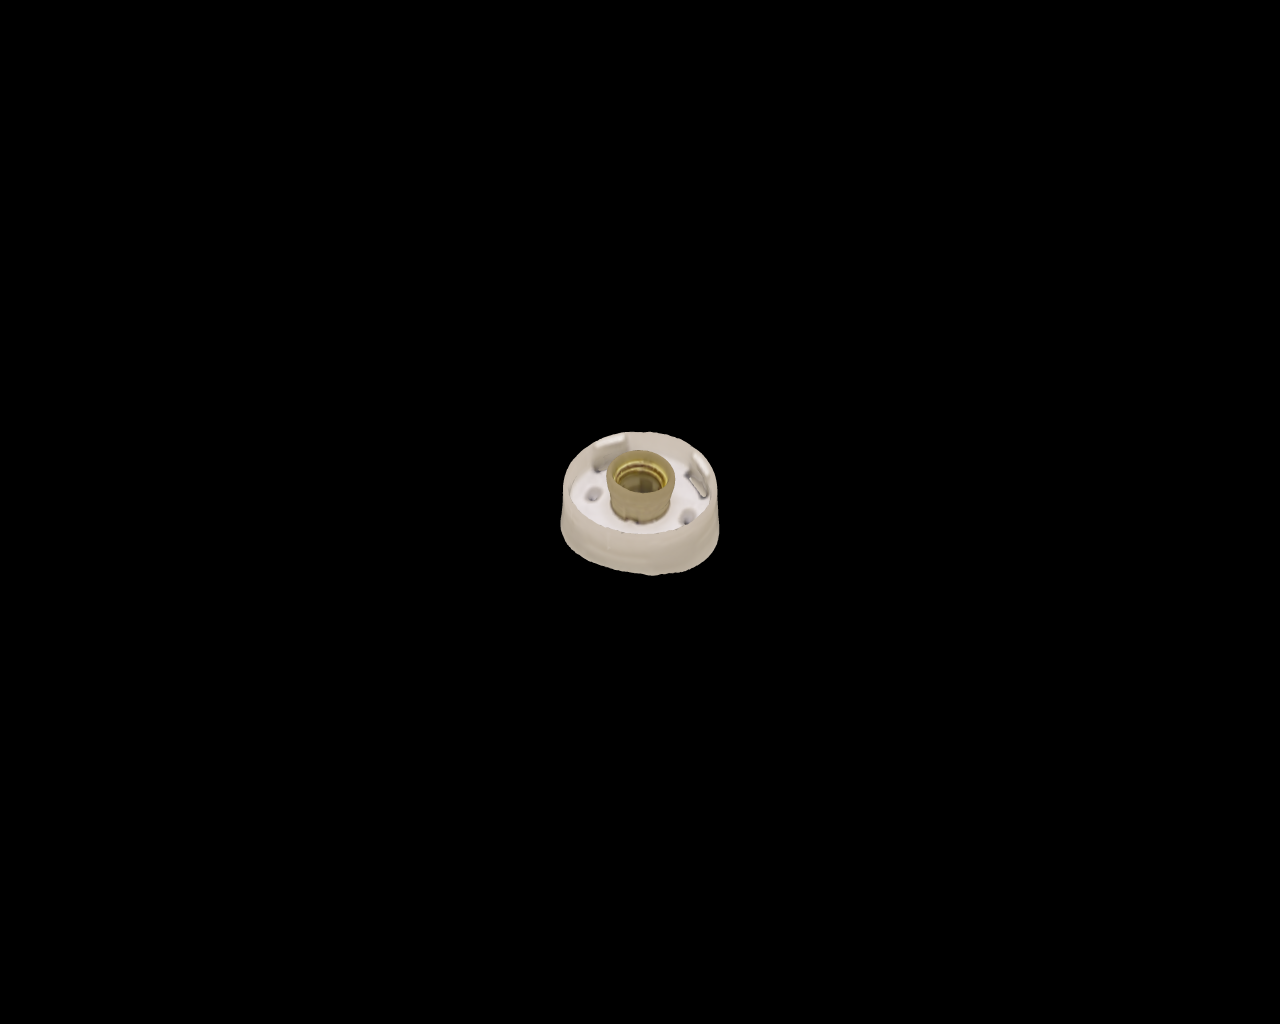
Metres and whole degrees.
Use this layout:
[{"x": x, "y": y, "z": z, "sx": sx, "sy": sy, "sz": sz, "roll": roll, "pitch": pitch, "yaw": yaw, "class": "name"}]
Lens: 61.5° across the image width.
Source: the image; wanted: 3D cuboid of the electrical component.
[{"x": 0.001, "y": -0.003, "z": 0.650, "sx": 0.099, "sy": 0.099, "sz": 0.064, "roll": 0, "pitch": -44, "yaw": 0, "class": "electrical component"}]
